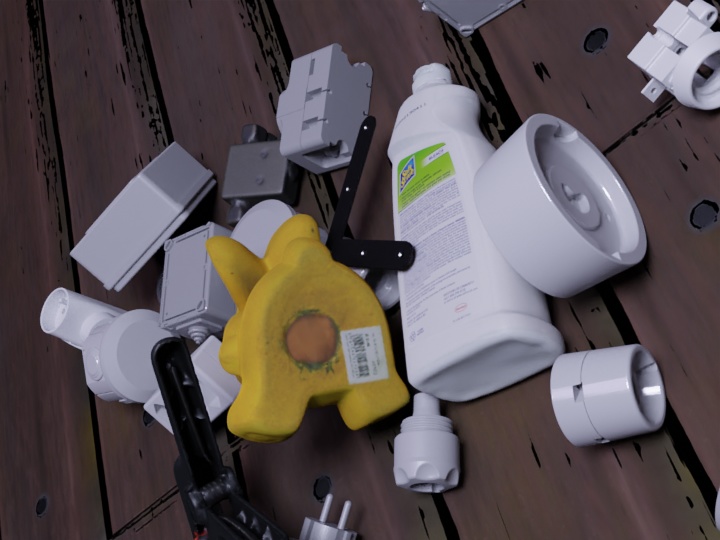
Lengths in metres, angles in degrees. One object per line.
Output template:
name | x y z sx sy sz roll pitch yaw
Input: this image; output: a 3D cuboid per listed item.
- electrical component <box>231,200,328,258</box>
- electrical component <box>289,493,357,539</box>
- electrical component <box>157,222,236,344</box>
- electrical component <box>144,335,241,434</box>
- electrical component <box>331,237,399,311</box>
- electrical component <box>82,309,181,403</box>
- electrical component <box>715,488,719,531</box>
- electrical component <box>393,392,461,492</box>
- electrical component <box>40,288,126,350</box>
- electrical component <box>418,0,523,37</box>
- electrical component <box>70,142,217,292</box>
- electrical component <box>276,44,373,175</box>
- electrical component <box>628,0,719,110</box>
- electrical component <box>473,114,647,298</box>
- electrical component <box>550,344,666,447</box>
electrical component | -0.067 -0.012 0.864 0.080 0.051 0.080 -21 58 37
electrical component | -0.025 0.192 0.731 0.066 0.047 0.076 8 77 46
electrical component | -0.125 0.019 0.899 0.062 0.061 0.096 -20 59 38
electrical component | -0.121 0.086 0.872 0.083 0.047 0.075 -42 8 41
electrical component | 0.000 0.000 0.801 0.065 0.044 0.044 31 94 52
electrical component | -0.197 0.077 0.931 0.051 0.080 0.080 -15 62 46
electrical component | 0.212 0.120 0.534 0.055 0.048 0.066 14 82 39
electrical component | 0.044 0.112 0.704 0.043 0.043 0.062 -21 56 37
electrical component | -0.241 0.055 0.985 0.079 0.077 0.044 28 91 47
electrical component | 0.084 -0.227 0.808 0.096 0.062 0.061 -27 55 34
electrical component | -0.193 -0.049 0.965 0.109 0.056 0.108 -44 10 21
electrical component | -0.030 -0.130 0.883 0.056 0.050 0.089 -12 64 41
electrical component | 0.203 -0.128 0.657 0.066 0.048 0.055 -51 37 15
electrical component | 0.116 -0.034 0.657 0.060 0.108 0.108 -38 49 34
electrical component | 0.144 0.071 0.617 0.047 0.055 0.055 -17 61 35
